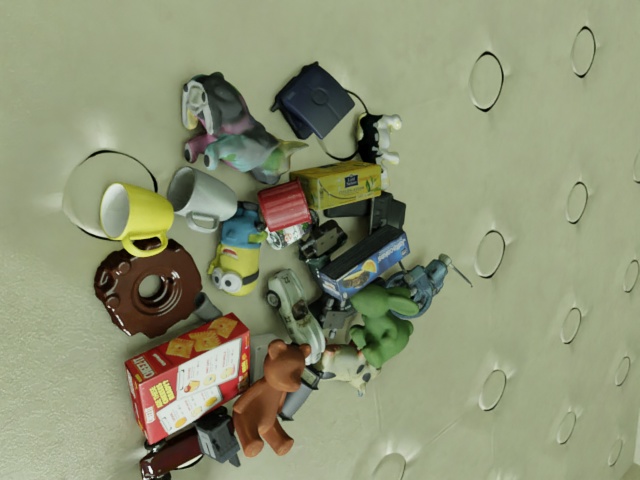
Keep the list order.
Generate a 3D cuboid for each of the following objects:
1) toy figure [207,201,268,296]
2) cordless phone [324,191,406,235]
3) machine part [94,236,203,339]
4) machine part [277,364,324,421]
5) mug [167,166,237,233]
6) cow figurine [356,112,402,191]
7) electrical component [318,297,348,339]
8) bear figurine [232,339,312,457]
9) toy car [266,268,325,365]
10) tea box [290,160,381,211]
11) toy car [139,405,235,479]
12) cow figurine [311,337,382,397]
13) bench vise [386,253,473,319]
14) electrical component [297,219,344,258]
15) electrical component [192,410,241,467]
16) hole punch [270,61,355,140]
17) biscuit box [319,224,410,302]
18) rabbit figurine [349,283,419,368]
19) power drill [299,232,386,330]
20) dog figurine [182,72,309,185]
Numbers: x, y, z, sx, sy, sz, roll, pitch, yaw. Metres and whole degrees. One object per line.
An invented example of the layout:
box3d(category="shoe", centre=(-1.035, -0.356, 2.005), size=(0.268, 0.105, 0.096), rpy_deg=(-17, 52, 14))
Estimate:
box3d(category="toy figure", centre=(-0.145, 0.017, 0.999), size=(0.089, 0.082, 0.180), rpy_deg=(8, 95, -38))
box3d(category="cordless phone", centre=(0.091, -0.035, 1.194), size=(0.184, 0.089, 0.146), rpy_deg=(-3, 106, -27))
box3d(category="machine part", centre=(-0.287, 0.080, 0.917), size=(0.179, 0.056, 0.179), rpy_deg=(-14, 112, -37))
box3d(category="machine part", centre=(-0.053, 0.329, 1.177), size=(0.139, 0.084, 0.039), rpy_deg=(-62, 163, 4))
box3d(category="mug", centre=(-0.194, -0.063, 0.924), size=(0.107, 0.081, 0.109), rpy_deg=(16, 49, -45))
box3d(category="cow figurine", centre=(0.119, -0.189, 1.164), size=(0.098, 0.068, 0.167), rpy_deg=(-3, 101, -33))
box3d(category="electrical component", centre=(0.025, 0.165, 1.135), size=(0.063, 0.021, 0.094), rpy_deg=(7, 105, -39))
box3d(category="bear figurine", centre=(-0.078, 0.292, 1.014), size=(0.120, 0.132, 0.196), rpy_deg=(25, 106, -47))
box3d(category="toy car", centre=(-0.046, 0.157, 1.096), size=(0.073, 0.056, 0.201), rpy_deg=(-30, 97, -52))
box3d(category="tea box", centre=(0.033, -0.115, 1.097), size=(0.169, 0.098, 0.068), rpy_deg=(-18, 115, -36))
box3d(category="toy car", centre=(-0.254, 0.393, 1.036), size=(0.202, 0.053, 0.089), rpy_deg=(-16, 107, -40))
box3d(category="cow figurine", centre=(0.062, 0.293, 1.242), size=(0.195, 0.086, 0.127), rpy_deg=(11, 110, -33))
box3d(category="bench vise", centre=(0.236, 0.105, 1.282), size=(0.224, 0.129, 0.240), rpy_deg=(-34, 156, 0))
box3d(category="electrical component", centre=(-0.001, -0.004, 1.080), size=(0.102, 0.045, 0.078), rpy_deg=(-37, 151, -12))
box3d(category="electrical component", centre=(-0.191, 0.384, 1.011), size=(0.048, 0.075, 0.119), rpy_deg=(-27, 114, -40))
box3d(category="hole punch", centre=(-0.009, -0.261, 1.027), size=(0.142, 0.092, 0.115), rpy_deg=(-48, 124, -14))
box3d(category="biscuit box", centre=(0.096, 0.044, 1.117), size=(0.203, 0.063, 0.059), rpy_deg=(-33, 125, -25))
box3d(category="rabbit figurine", centre=(0.132, 0.162, 1.144), size=(0.159, 0.121, 0.170), rpy_deg=(-24, 118, 2))
box3d(category="power drill", centre=(0.042, 0.080, 1.180), size=(0.232, 0.086, 0.207), rpy_deg=(-33, 129, -25))
box3d(category="dog figurine", centre=(-0.124, -0.189, 0.943), size=(0.219, 0.109, 0.191), rpy_deg=(-10, 106, -42))
